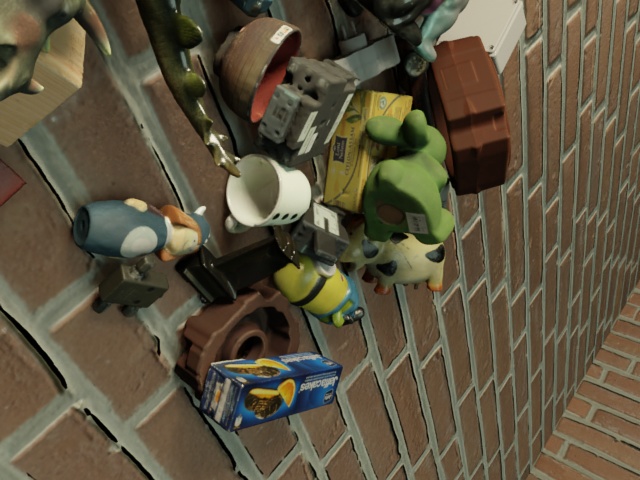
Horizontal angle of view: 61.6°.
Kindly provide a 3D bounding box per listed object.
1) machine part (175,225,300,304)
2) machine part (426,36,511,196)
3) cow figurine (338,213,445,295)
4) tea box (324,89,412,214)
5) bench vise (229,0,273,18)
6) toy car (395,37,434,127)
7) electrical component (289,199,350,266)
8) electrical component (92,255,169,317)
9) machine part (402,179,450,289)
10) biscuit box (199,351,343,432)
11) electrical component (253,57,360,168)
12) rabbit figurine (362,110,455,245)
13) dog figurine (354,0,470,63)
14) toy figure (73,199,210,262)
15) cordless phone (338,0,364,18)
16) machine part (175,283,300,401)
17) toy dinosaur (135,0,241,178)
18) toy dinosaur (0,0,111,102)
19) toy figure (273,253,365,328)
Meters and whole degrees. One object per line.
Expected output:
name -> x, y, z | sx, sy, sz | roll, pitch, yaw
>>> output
machine part -> -0.094, 0.029, 0.636 | 0.139, 0.039, 0.084 | -21, 126, 7
machine part -> 0.224, -0.187, 0.819 | 0.201, 0.087, 0.201 | 61, 18, -62
cow figurine -> 0.108, 0.016, 0.841 | 0.195, 0.086, 0.127 | 1, 108, -22
tea box -> 0.069, -0.129, 0.777 | 0.098, 0.068, 0.169 | -8, 111, -47
bench vise -> -0.016, -0.341, 0.520 | 0.223, 0.129, 0.240 | -13, 147, -53
toy car -> 0.147, -0.217, 0.823 | 0.053, 0.089, 0.201 | -14, 130, 6
electrical component -> -0.001, -0.002, 0.698 | 0.075, 0.119, 0.047 | 22, 124, -22
electrical component -> -0.191, 0.049, 0.560 | 0.094, 0.021, 0.063 | -40, 147, 22
machine part -> 0.176, -0.028, 0.934 | 0.079, 0.079, 0.243 | -13, 116, -45
biscuit box -> -0.055, 0.188, 0.692 | 0.202, 0.059, 0.062 | 7, 101, -53
electrical component -> -0.018, -0.150, 0.627 | 0.114, 0.058, 0.134 | -63, 167, 25
rabbit figurine -> 0.116, -0.100, 0.728 | 0.158, 0.121, 0.170 | 59, 44, -36
dog figurine -> 0.147, -0.343, 0.637 | 0.219, 0.109, 0.191 | -53, 150, 18
toy figure -> -0.175, -0.007, 0.563 | 0.154, 0.064, 0.058 | 4, 59, -49
cordless phone -> 0.110, -0.359, 0.735 | 0.184, 0.089, 0.146 | -54, 139, -2
machine part -> -0.103, 0.143, 0.708 | 0.179, 0.056, 0.179 | -24, 123, -42
toy dinosaur -> -0.130, -0.280, 0.388 | 0.105, 0.199, 0.470 | -28, 123, -36
toy dinosaur -> -0.222, -0.278, 0.289 | 0.131, 0.404, 0.192 | -29, 176, 0
toy figure -> 0.002, 0.074, 0.780 | 0.089, 0.082, 0.180 | -56, 141, -16
